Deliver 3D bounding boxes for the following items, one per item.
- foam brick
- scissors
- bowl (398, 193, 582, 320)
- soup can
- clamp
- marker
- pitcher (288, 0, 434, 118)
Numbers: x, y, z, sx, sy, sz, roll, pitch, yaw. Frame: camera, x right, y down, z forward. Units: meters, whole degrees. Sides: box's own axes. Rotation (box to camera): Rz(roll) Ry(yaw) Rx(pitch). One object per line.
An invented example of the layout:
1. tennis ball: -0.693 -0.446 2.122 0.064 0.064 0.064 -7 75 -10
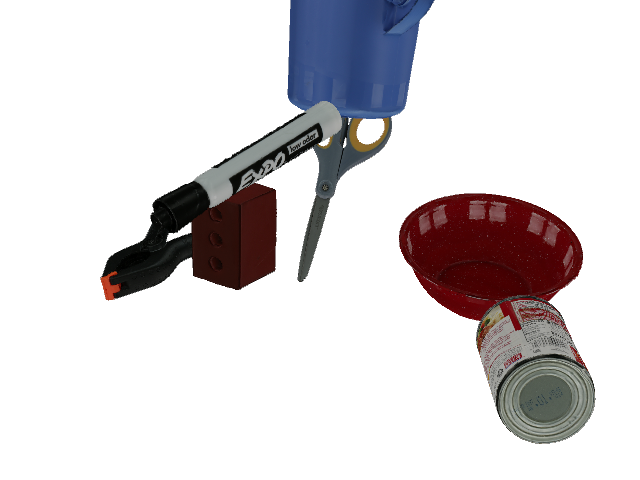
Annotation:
1. foam brick: -0.072 -0.007 0.899 0.053 0.078 0.051 15 25 33
2. scissors: 0.024 -0.059 1.062 0.096 0.202 0.016 -1 -12 3
3. bowl: 0.148 0.023 0.953 0.162 0.055 0.162 1 36 -1
4. soup can: 0.150 0.089 0.753 0.068 0.068 0.102 0 20 1
5. clamp: -0.174 0.015 1.199 0.120 0.039 0.171 -3 29 30
6. marker: -0.037 -0.038 0.542 0.120 0.020 0.020 -34 20 -32
7. pitcher: 0.040 -0.231 0.926 0.145 0.243 0.149 7 15 7
